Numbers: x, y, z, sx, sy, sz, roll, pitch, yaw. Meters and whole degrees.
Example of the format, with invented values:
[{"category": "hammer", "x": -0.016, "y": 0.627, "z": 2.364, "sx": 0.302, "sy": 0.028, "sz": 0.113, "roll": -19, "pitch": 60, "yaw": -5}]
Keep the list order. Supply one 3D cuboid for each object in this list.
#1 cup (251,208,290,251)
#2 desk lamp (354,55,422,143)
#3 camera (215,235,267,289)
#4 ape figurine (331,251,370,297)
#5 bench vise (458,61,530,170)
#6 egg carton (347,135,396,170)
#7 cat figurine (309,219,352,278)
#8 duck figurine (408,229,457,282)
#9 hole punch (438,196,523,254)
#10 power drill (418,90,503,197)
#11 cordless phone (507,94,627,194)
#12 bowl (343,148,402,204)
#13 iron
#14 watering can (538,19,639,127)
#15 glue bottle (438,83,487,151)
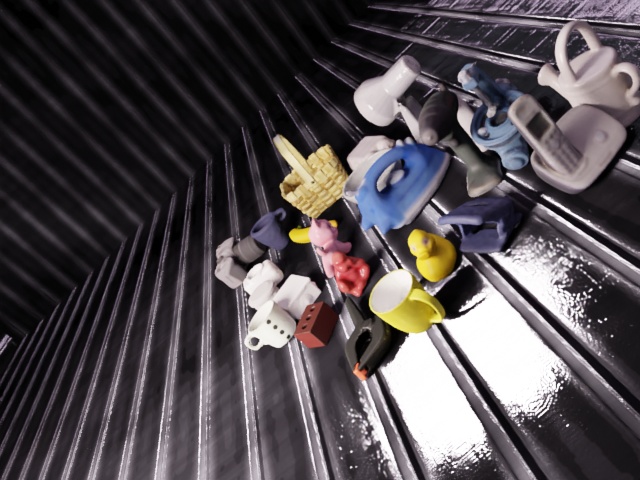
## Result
[{"category": "cup", "x": -0.121, "y": -0.026, "z": 1.593, "sx": 0.118, "sy": 0.095, "sz": 0.091, "roll": -43, "pitch": 24, "yaw": 4}, {"category": "desk lamp", "x": 0.217, "y": -0.338, "z": 1.406, "sx": 0.202, "sy": 0.214, "sz": 0.118, "roll": -22, "pitch": 33, "yaw": 41}, {"category": "camera", "x": -0.230, "y": 0.042, "z": 1.651, "sx": 0.136, "sy": 0.101, "sz": 0.143, "roll": -32, "pitch": 27, "yaw": 26}, {"category": "ape figurine", "x": 0.057, "y": 0.061, "z": 1.175, "sx": 0.078, "sy": 0.092, "sz": 0.076, "roll": -41, "pitch": 24, "yaw": 9}, {"category": "bench vise", "x": 0.326, "y": -0.261, "z": 1.102, "sx": 0.121, "sy": 0.220, "sz": 0.207, "roll": -35, "pitch": 26, "yaw": 22}, {"category": "egg carton", "x": 0.138, "y": -0.225, "z": 1.529, "sx": 0.107, "sy": 0.069, "sz": 0.150, "roll": -50, "pitch": 24, "yaw": -12}, {"category": "cat figurine", "x": 0.012, "y": 0.005, "z": 1.304, "sx": 0.067, "sy": 0.118, "sz": 0.128, "roll": -33, "pitch": 27, "yaw": 24}, {"category": "duck figurine", "x": 0.194, "y": 0.015, "z": 1.038, "sx": 0.077, "sy": 0.086, "sz": 0.104, "roll": -33, "pitch": 27, "yaw": 25}, {"category": "hole punch", "x": 0.274, "y": -0.039, "z": 0.990, "sx": 0.101, "sy": 0.091, "sz": 0.108, "roll": -54, "pitch": 26, "yaw": -20}, {"category": "power drill", "x": 0.263, "y": -0.188, "z": 1.099, "sx": 0.075, "sy": 0.209, "sz": 0.229, "roll": -30, "pitch": 28, "yaw": 29}, {"category": "cordless phone", "x": 0.389, "y": -0.180, "z": 0.916, "sx": 0.148, "sy": 0.185, "sz": 0.094, "roll": -50, "pitch": 25, "yaw": -10}, {"category": "bowl", "x": 0.140, "y": -0.140, "z": 1.384, "sx": 0.167, "sy": 0.075, "sz": 0.167, "roll": -35, "pitch": 26, "yaw": 20}, {"category": "iron", "x": 0.170, "y": -0.139, "z": 1.252, "sx": 0.258, "sy": 0.142, "sz": 0.118, "roll": -51, "pitch": 25, "yaw": -13}, {"category": "watering can", "x": 0.448, "y": -0.277, "z": 0.965, "sx": 0.172, "sy": 0.194, "sz": 0.101, "roll": -14, "pitch": 39, "yaw": 49}, {"category": "glue bottle", "x": 0.300, "y": -0.265, "z": 1.207, "sx": 0.037, "sy": 0.173, "sz": 0.078, "roll": -40, "pitch": 25, "yaw": 11}]
